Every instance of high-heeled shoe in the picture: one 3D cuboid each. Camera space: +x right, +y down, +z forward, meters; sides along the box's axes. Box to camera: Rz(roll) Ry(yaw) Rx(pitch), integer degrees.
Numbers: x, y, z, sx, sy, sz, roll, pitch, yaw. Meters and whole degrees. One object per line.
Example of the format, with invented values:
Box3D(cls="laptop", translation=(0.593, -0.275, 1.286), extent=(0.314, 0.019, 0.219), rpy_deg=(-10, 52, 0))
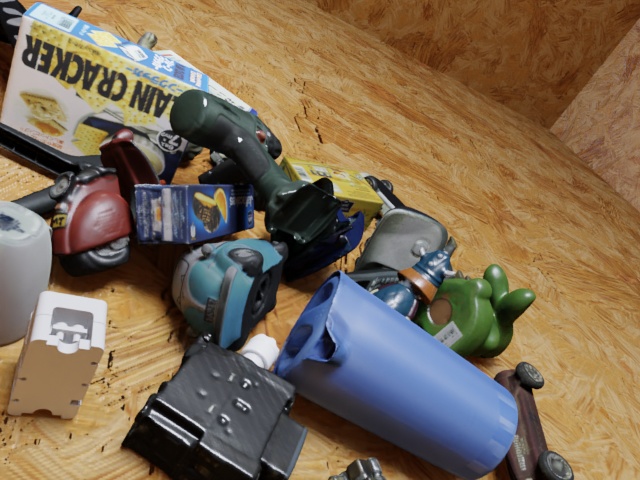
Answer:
Box3D(cls="high-heeled shoe", translation=(-0.439, -0.277, 0.749), extent=(0.249, 0.086, 0.145), rpy_deg=(3, 56, 20))

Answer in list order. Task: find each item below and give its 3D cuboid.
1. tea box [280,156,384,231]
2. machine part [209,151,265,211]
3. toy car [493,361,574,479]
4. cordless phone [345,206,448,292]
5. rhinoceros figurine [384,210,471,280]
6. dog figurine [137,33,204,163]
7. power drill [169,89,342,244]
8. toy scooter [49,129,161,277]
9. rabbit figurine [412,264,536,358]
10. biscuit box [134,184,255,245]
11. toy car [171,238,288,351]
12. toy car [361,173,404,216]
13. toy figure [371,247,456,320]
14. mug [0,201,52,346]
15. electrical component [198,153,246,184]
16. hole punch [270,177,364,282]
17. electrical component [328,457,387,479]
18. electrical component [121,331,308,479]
Box3D(cls="tea box", translation=(0.011, -0.075, 0.897), extent=(0.169, 0.068, 0.098), rpy_deg=(7, 38, -39))
Box3D(cls="machine part", translation=(-0.115, -0.097, 0.843), extent=(0.139, 0.039, 0.084), rpy_deg=(46, 23, 27))
Box3D(cls="toy car", translation=(0.233, 0.229, 0.628), extent=(0.053, 0.089, 0.202), rpy_deg=(29, 31, -6))
Box3D(cls="cordless phone", translation=(0.079, 0.025, 0.727), extent=(0.089, 0.146, 0.184), rpy_deg=(41, 26, 29))
Box3D(cls="rhinoceros figurine", translation=(0.164, 0.027, 0.858), extent=(0.073, 0.112, 0.190), rpy_deg=(20, 39, -56))
Box3D(cls="dog figurine", translation=(-0.275, -0.189, 0.783), extent=(0.172, 0.121, 0.190), rpy_deg=(-22, 73, -17))
Box3D(cls="power drill", translation=(-0.065, -0.094, 0.667), extent=(0.207, 0.086, 0.232), rpy_deg=(55, 16, 24))
Box3D(cls="toy scooter", translation=(-0.220, -0.047, 0.573), extent=(0.075, 0.135, 0.184), rpy_deg=(-7, 14, 23))
Box3D(cls="rabbit figurine", translation=(0.218, 0.109, 0.760), extent=(0.170, 0.159, 0.121), rpy_deg=(25, 16, -44))
Box3D(cls="biscuit box", translation=(-0.135, -0.034, 0.623), extent=(0.059, 0.062, 0.202), rpy_deg=(0, 6, 12))
Box3D(cls="toy car", translation=(-0.103, 0.042, 0.579), extent=(0.103, 0.109, 0.161), rpy_deg=(18, 19, 9))
Box3D(cls="toy car", translation=(0.136, -0.054, 1.002), extent=(0.073, 0.056, 0.202), rpy_deg=(0, 43, -53))
Box3D(cls="toy figure", translation=(0.110, 0.070, 0.699), extent=(0.064, 0.154, 0.058), rpy_deg=(51, -12, 3))
Box3D(cls="mug", translation=(-0.261, 0.019, 0.451), extent=(0.081, 0.107, 0.109), rpy_deg=(33, 31, -2))
Box3D(cls="electrical component", translation=(-0.145, -0.086, 0.784), extent=(0.063, 0.021, 0.094), rpy_deg=(-32, 67, -19))
Box3D(cls="hole punch", translation=(-0.001, -0.002, 0.722), extent=(0.092, 0.142, 0.116), rpy_deg=(43, 32, -39))
Box3D(cls="electrical component", translation=(0.045, 0.243, 0.474), extent=(0.078, 0.045, 0.102), rpy_deg=(42, 16, -50))
Box3D(cls="electrical component", translation=(-0.080, 0.158, 0.466), extent=(0.134, 0.058, 0.115), rpy_deg=(32, 31, -1))
